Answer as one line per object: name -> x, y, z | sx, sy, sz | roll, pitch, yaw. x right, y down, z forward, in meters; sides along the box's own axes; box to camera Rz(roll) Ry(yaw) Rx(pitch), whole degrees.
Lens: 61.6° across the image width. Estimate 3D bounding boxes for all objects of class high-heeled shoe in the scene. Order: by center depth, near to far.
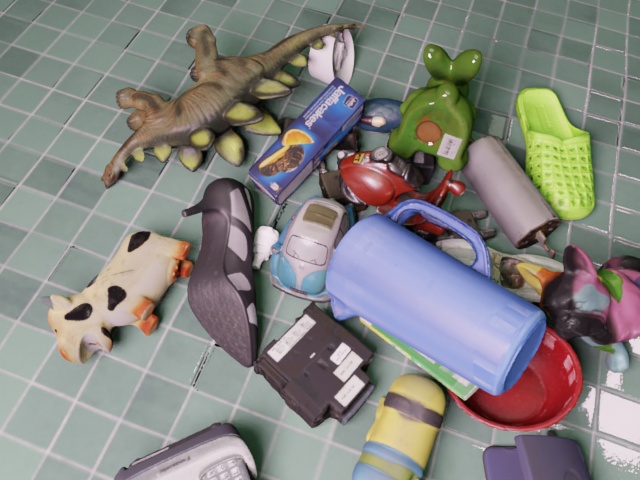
high-heeled shoe -> -0.111, 0.037, 0.736 | 0.086, 0.145, 0.248 | -16, 94, 29

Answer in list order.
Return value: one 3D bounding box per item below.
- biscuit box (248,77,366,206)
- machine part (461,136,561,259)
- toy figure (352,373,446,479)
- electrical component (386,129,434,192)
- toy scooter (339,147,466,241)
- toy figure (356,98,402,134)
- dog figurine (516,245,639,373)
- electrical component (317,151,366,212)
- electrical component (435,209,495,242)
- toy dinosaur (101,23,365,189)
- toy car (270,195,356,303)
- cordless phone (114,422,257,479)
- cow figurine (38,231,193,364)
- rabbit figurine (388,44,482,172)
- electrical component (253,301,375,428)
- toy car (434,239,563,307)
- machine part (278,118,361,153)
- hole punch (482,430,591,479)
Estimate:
biscuit box -> -0.018, -0.148, 0.811 | 0.063, 0.059, 0.202 | 41, 83, 7
machine part -> 0.284, -0.074, 0.818 | 0.079, 0.079, 0.243 | -21, 64, -15
toy figure -> 0.091, 0.241, 0.616 | 0.082, 0.089, 0.180 | 31, 60, 5
electrical component -> 0.142, -0.116, 0.847 | 0.075, 0.047, 0.119 | 4, 61, -2
toy scooter -> 0.121, -0.071, 0.740 | 0.184, 0.135, 0.075 | 33, 61, -13
toy figure -> 0.066, -0.207, 0.889 | 0.155, 0.064, 0.057 | 4, 97, 3
dog figurine -> 0.353, 0.061, 0.676 | 0.219, 0.108, 0.191 | 36, 57, -19
electrical component -> 0.040, -0.091, 0.827 | 0.078, 0.045, 0.102 | -8, 62, -10
electrical component -> 0.214, -0.017, 0.811 | 0.094, 0.021, 0.063 | -11, 61, -9
toy dinosaur -> -0.145, -0.228, 0.840 | 0.471, 0.105, 0.199 | -42, 73, -7
toy car -> -0.002, -0.002, 0.742 | 0.109, 0.102, 0.161 | 21, 63, 6
cordless phone -> -0.126, 0.305, 0.579 | 0.147, 0.088, 0.184 | -21, 83, -16
cow figurine -> -0.264, 0.069, 0.692 | 0.127, 0.085, 0.195 | 21, 58, 10
rabbit figurine -> 0.178, -0.212, 0.809 | 0.121, 0.158, 0.170 | 12, 43, 12
electrical component -> 0.000, 0.163, 0.673 | 0.134, 0.058, 0.115 | 41, 67, 17
toy car -> 0.252, 0.049, 0.756 | 0.202, 0.056, 0.073 | 13, 60, 2
machine part -> -0.002, -0.163, 0.870 | 0.139, 0.039, 0.084 | 9, 56, 3
hole punch -> 0.260, 0.281, 0.609 | 0.116, 0.092, 0.142 | 2, 57, -7
